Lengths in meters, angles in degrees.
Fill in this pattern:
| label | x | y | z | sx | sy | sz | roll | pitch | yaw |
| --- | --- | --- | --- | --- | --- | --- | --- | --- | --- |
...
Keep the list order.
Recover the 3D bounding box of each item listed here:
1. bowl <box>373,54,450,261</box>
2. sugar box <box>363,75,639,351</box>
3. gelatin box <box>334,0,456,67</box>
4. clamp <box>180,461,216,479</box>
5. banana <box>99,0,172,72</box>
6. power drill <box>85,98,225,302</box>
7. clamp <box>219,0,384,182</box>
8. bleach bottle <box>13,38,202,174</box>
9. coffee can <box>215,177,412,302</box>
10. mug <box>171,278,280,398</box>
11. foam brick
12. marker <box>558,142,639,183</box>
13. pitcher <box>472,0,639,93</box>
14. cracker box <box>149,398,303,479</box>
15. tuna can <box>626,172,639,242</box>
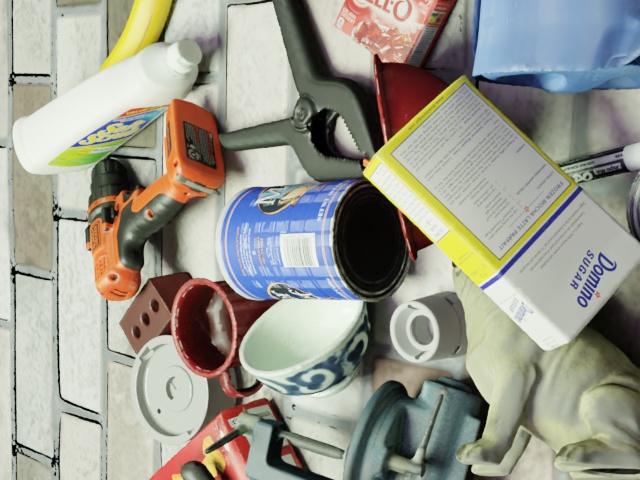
| label | x | y | z | sx | sy | sz | roll | pitch | yaw |
| --- | --- | --- | --- | --- | --- | --- | --- | --- | --- |
| bowl | 0.082 | -0.068 | 0.816 | 0.055 | 0.162 | 0.162 | -11 | 86 | 7 |
| sugar box | 0.124 | -0.018 | 0.720 | 0.176 | 0.093 | 0.048 | 46 | 161 | 2 |
| gelatin box | 0.059 | -0.188 | 0.882 | 0.089 | 0.030 | 0.073 | 45 | 122 | 31 |
| clamp | -0.074 | 0.287 | 0.952 | 0.172 | 0.039 | 0.120 | 31 | 121 | 34 |
| banana | -0.190 | -0.227 | 1.117 | 0.198 | 0.037 | 0.070 | -64 | 37 | 25 |
| power drill | -0.175 | -0.055 | 1.085 | 0.188 | 0.057 | 0.184 | -45 | 43 | 33 |
| clamp | -0.005 | -0.122 | 0.947 | 0.210 | 0.036 | 0.165 | 34 | 116 | 39 |
| bleach bottle | -0.212 | -0.141 | 1.097 | 0.251 | 0.102 | 0.068 | -25 | 78 | 44 |
| coffee can | -0.006 | 0.001 | 0.913 | 0.141 | 0.102 | 0.103 | -2 | 93 | 44 |
| mug | -0.078 | 0.090 | 1.005 | 0.093 | 0.081 | 0.117 | -20 | 80 | 43 |
| foam brick | -0.161 | 0.079 | 1.105 | 0.053 | 0.051 | 0.078 | 55 | 127 | 25 |
| marker | 0.186 | -0.050 | 0.782 | 0.121 | 0.020 | 0.020 | -14 | 84 | 44 |
| pitcher | 0.169 | -0.221 | 0.716 | 0.149 | 0.144 | 0.243 | 4 | 93 | 19 |
| cracker box | -0.093 | 0.280 | 1.044 | 0.214 | 0.071 | 0.164 | -45 | 65 | 37 |
| tuna can | 0.251 | -0.019 | 0.712 | 0.086 | 0.033 | 0.086 | 5 | 97 | 43 |
